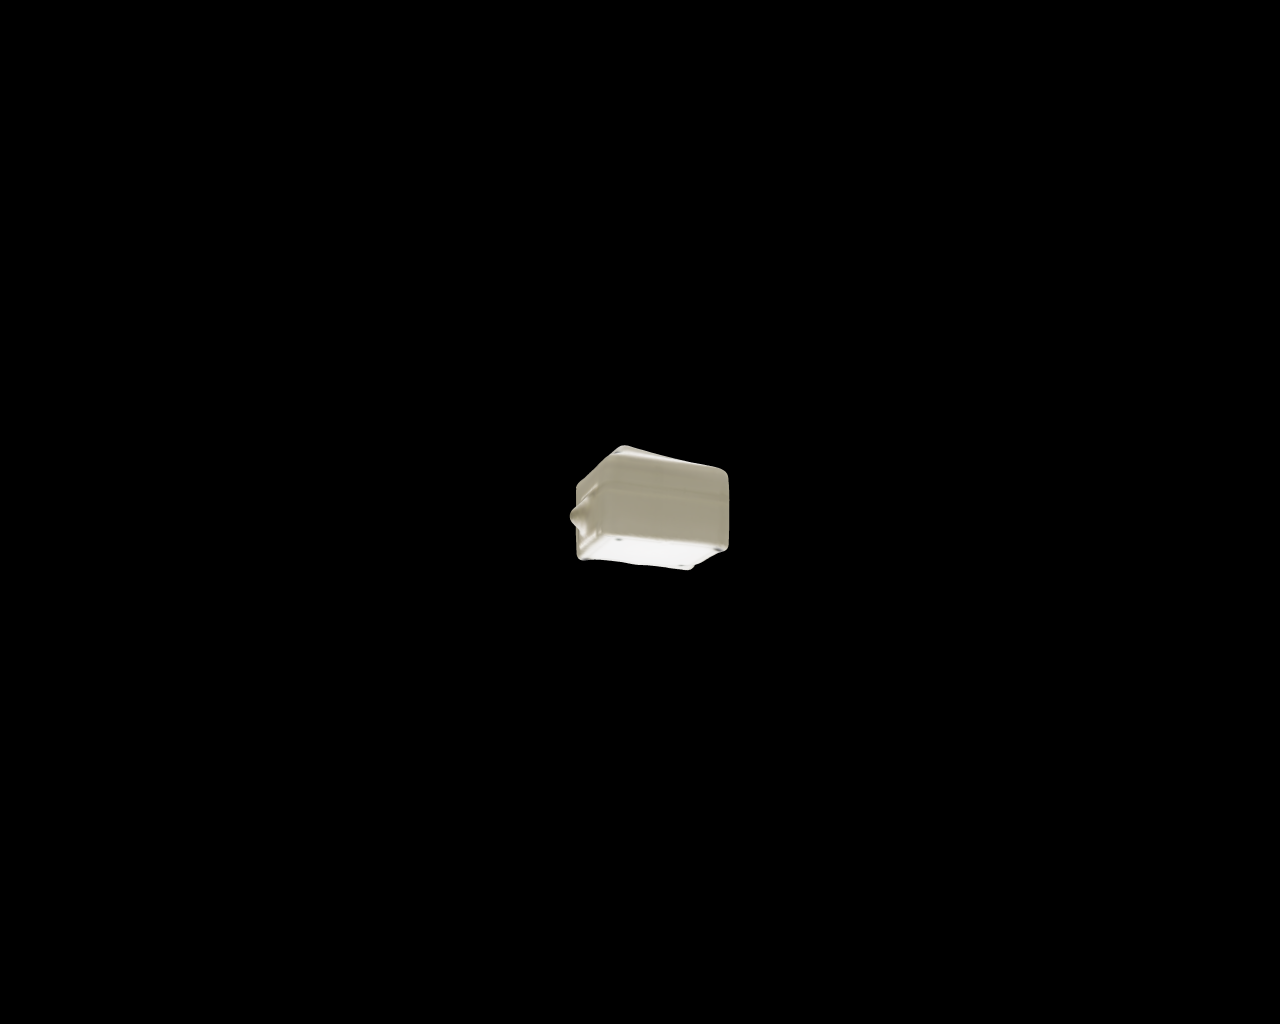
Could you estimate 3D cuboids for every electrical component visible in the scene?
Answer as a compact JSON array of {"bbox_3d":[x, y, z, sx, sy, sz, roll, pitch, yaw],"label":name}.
[{"bbox_3d":[0.001,-0.003,0.650,0.096,0.061,0.061,7,-19,-20],"label":"electrical component"}]
